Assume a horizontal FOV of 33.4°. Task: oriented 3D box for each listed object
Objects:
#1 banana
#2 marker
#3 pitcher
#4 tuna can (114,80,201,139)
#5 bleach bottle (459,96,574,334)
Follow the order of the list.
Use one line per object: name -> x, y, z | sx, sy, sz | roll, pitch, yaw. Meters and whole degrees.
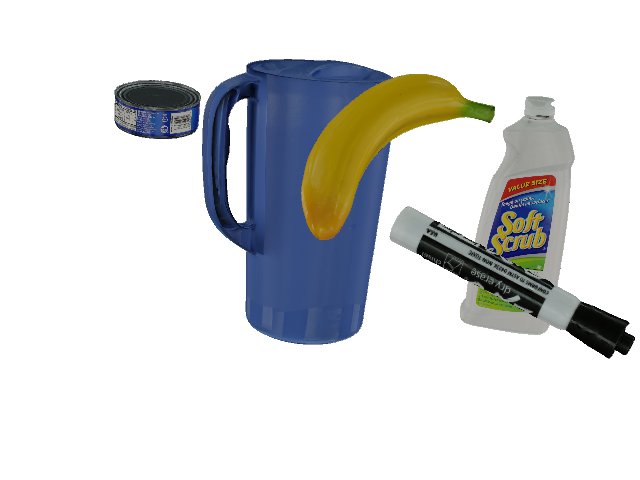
banana -> 0.039, -0.068, 0.706 | 0.070, 0.037, 0.197 | 30, 47, 27
marker -> 0.088, 0.019, 0.494 | 0.121, 0.020, 0.020 | 29, 10, 18
pitcher -> -0.016, -0.036, 0.939 | 0.149, 0.243, 0.144 | 9, 16, 14
tuna can -> -0.163, -0.131, 1.068 | 0.086, 0.034, 0.086 | 5, 26, -3
bleach bottle -> 0.213, -0.029, 1.144 | 0.103, 0.251, 0.068 | 9, 18, 16
